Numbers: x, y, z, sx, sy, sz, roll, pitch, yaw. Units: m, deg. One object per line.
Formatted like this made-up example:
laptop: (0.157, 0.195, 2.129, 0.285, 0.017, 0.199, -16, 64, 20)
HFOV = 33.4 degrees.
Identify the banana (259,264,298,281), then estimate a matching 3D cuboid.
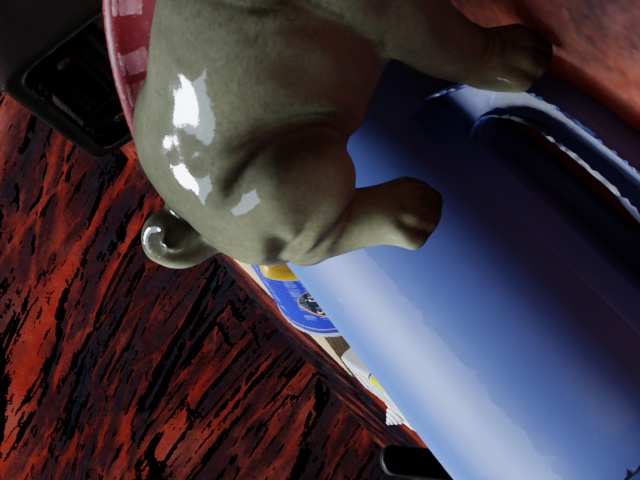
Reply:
banana: (0.036, 0.021, 0.746, 0.037, 0.069, 0.197, 34, -175, 38)

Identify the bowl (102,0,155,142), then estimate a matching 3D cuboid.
bowl: (-0.074, -0.101, 0.625, 0.162, 0.055, 0.162, 46, 146, 44)

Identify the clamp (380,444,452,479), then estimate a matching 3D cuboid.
clamp: (0.169, 0.198, 0.914, 0.165, 0.036, 0.209, -11, 155, 30)

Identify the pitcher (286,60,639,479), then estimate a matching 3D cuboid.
pitcher: (0.063, 0.001, 0.454, 0.243, 0.149, 0.145, 48, -172, 20)

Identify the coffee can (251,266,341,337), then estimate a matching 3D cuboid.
coffee can: (-0.005, 0.001, 0.820, 0.103, 0.102, 0.140, 43, 170, 30)

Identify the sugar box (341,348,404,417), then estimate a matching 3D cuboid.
sugar box: (0.089, 0.094, 0.805, 0.048, 0.093, 0.176, 50, 172, -16)

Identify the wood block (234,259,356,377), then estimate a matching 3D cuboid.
wood block: (-0.014, 0.015, 0.971, 0.206, 0.090, 0.090, 41, 170, 36)
